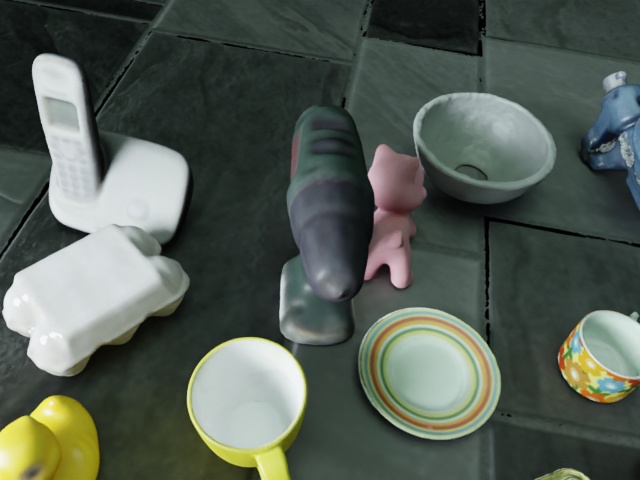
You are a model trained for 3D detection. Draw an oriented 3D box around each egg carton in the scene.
[{"bbox_3d":[-0.204,0.051,0.528,0.150,0.069,0.107,-35,62,-29],"label":"egg carton"}]

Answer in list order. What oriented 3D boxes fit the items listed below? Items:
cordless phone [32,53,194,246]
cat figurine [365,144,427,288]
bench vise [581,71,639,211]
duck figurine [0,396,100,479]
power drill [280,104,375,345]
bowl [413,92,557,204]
[{"bbox_3d":[-0.204,-0.086,0.563,0.147,0.185,0.094,12,51,4],"label":"cordless phone"},{"bbox_3d":[0.077,-0.034,0.594,0.067,0.118,0.128,8,51,1],"label":"cat figurine"},{"bbox_3d":[0.386,-0.134,0.640,0.122,0.220,0.207,-24,58,-23],"label":"bench vise"},{"bbox_3d":[-0.212,0.161,0.429,0.077,0.086,0.104,4,51,-2],"label":"duck figurine"},{"bbox_3d":[0.005,0.002,0.499,0.075,0.208,0.229,1,51,-5],"label":"power drill"},{"bbox_3d":[0.187,-0.098,0.684,0.167,0.075,0.167,3,51,-3],"label":"bowl"}]
